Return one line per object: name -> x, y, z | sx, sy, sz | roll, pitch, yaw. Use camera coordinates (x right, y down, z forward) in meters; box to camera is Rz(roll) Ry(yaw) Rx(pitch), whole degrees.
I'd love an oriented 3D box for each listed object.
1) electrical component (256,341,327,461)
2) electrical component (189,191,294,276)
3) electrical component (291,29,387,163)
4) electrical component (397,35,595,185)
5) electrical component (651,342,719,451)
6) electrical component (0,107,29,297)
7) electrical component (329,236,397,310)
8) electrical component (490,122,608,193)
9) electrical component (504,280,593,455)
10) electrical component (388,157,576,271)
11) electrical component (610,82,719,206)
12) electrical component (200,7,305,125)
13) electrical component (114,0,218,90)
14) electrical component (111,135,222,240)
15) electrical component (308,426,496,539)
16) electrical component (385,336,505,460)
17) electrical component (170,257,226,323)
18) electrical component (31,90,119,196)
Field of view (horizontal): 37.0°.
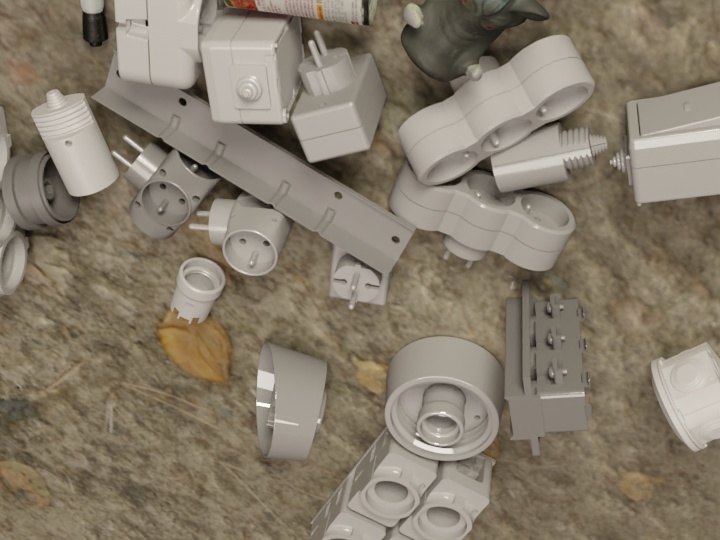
electrical component -> -0.064, 0.117, 0.941 | 0.064, 0.099, 0.099 | 13, 127, -5
electrical component -> -0.094, -0.036, 0.845 | 0.079, 0.077, 0.043 | 5, 127, 10
electrical component -> -0.020, -0.131, 0.757 | 0.047, 0.083, 0.075 | -11, 122, 19
electrical component -> 0.087, -0.125, 0.757 | 0.138, 0.052, 0.073 | -29, 71, 15
electrical component -> 0.274, 0.102, 0.871 | 0.051, 0.080, 0.080 | -28, 116, 21
electrical component -> -0.318, -0.050, 0.872 | 0.062, 0.089, 0.150 | 7, 127, 6
electrical component -> 0.000, 0.000, 0.853 | 0.047, 0.076, 0.065 | 10, 127, 5
electrical component -> 0.139, -0.085, 0.784 | 0.081, 0.043, 0.043 | -10, 123, 18
electrical component -> 0.148, 0.074, 0.849 | 0.063, 0.121, 0.078 | -5, 124, 12
electrical component -> 0.087, -0.033, 0.826 | 0.138, 0.052, 0.073 | 20, 127, -3
electrical component -> 0.223, -0.089, 0.752 | 0.096, 0.061, 0.061 | -6, 124, 15
electrical component -> -0.077, -0.143, 0.751 | 0.061, 0.096, 0.061 | 2, 126, 10
electrical component -> -0.136, -0.180, 0.763 | 0.059, 0.053, 0.095 | 9, 127, 5
electrical component -> -0.160, -0.075, 0.851 | 0.079, 0.044, 0.077 | 39, 125, -11
electrical component -> 0.034, 0.233, 1.026 | 0.105, 0.060, 0.186 | 27, 126, -9
electrical component -> 0.072, 0.118, 0.934 | 0.108, 0.060, 0.108 | 5, 126, 7
electrical component -> -0.140, 0.019, 0.918 | 0.040, 0.040, 0.046 | 23, 133, -6
electrical component -> -0.225, -0.103, 0.843 | 0.043, 0.043, 0.081 | -7, 124, 16
